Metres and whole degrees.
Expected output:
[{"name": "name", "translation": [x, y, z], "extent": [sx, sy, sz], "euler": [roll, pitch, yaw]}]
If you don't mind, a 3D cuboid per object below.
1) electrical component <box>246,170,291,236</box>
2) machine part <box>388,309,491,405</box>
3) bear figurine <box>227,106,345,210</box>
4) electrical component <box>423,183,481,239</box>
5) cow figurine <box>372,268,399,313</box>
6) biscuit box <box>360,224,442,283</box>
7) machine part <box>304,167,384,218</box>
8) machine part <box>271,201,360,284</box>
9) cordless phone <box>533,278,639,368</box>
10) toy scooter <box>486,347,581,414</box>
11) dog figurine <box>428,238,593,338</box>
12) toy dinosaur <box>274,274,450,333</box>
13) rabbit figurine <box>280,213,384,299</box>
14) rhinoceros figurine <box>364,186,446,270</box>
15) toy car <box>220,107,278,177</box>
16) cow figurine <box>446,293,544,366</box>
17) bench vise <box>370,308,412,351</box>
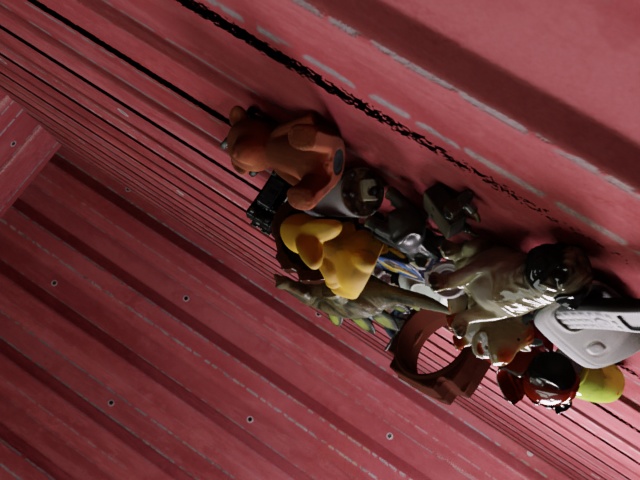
[{"name": "electrical component", "translation": [-0.095, -0.078, 1.079], "extent": [0.058, 0.115, 0.134], "euler": [30, 167, 1]}, {"name": "machine part", "translation": [0.255, 0.223, 1.128], "extent": [0.087, 0.201, 0.201], "euler": [46, 164, -29]}, {"name": "bear figurine", "translation": [-0.068, -0.126, 0.767], "extent": [0.196, 0.120, 0.132], "euler": [14, -156, 20]}, {"name": "electrical component", "translation": [0.176, -0.036, 0.719], "extent": [0.078, 0.045, 0.102], "euler": [60, 178, 28]}, {"name": "cow figurine", "translation": [0.141, 0.085, 1.187], "extent": [0.068, 0.098, 0.167], "euler": [34, 154, 46]}, {"name": "biscuit box", "translation": [0.129, 0.020, 1.001], "extent": [0.059, 0.063, 0.203], "euler": [42, 165, -31]}, {"name": "machine part", "translation": [0.028, -0.074, 0.865], "extent": [0.079, 0.079, 0.243], "euler": [39, 166, -23]}, {"name": "machine part", "translation": [-0.002, -0.003, 0.989], "extent": [0.179, 0.179, 0.056], "euler": [31, 171, 13]}, {"name": "cordless phone", "translation": [0.374, 0.103, 0.655], "extent": [0.146, 0.089, 0.184], "euler": [38, 163, -18]}, {"name": "toy scooter", "translation": [0.349, 0.235, 0.898], "extent": [0.184, 0.075, 0.135], "euler": [21, 135, 55]}, {"name": "dog figurine", "translation": [0.263, 0.038, 0.707], "extent": [0.191, 0.172, 0.121], "euler": [-21, 115, 36]}, {"name": "toy dinosaur", "translation": [0.071, 0.109, 1.081], "extent": [0.472, 0.105, 0.198], "euler": [5, 152, 46]}, {"name": "rabbit figurine", "translation": [0.007, 0.015, 0.875], "extent": [0.173, 0.122, 0.162], "euler": [30, -177, 9]}, {"name": "rhinoceros figurine", "translation": [0.137, -0.011, 0.811], "extent": [0.112, 0.073, 0.190], "euler": [34, 180, 23]}, {"name": "toy car", "translation": [-0.115, -0.167, 0.934], "extent": [0.089, 0.053, 0.202], "euler": [41, 162, -12]}, {"name": "cow figurine", "translation": [0.264, 0.122, 0.842], "extent": [0.195, 0.127, 0.085], "euler": [-82, -32, -60]}, {"name": "bench vise", "translation": [0.180, 0.187, 1.328], "extent": [0.224, 0.128, 0.240], "euler": [24, -176, 8]}]
